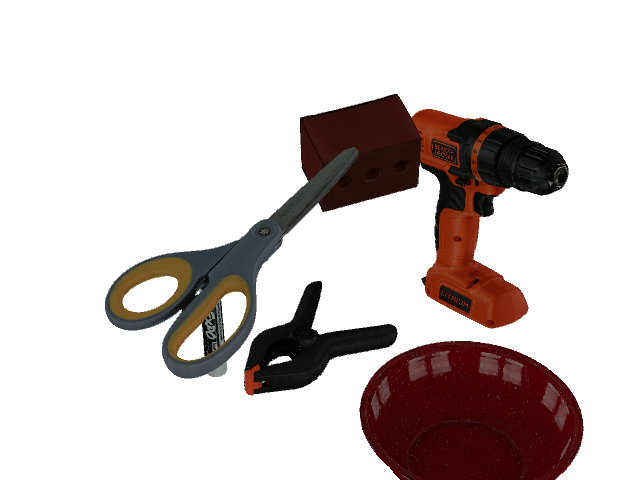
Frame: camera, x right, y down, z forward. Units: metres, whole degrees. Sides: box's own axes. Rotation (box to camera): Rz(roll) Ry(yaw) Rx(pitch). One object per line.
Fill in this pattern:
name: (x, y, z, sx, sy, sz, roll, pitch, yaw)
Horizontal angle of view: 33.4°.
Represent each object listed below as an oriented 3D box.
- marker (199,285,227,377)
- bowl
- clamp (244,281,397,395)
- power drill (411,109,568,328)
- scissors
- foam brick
marker: (-0.091, 0.064, 0.897, 0.020, 0.121, 0.020, -1, 35, 0)
bowl: (0.109, 0.146, 0.791, 0.162, 0.055, 0.162, -1, 35, 0)
clamp: (-0.019, 0.100, 1.099, 0.171, 0.039, 0.120, -22, 37, -32)
power drill: (0.151, -0.018, 0.975, 0.057, 0.188, 0.185, -18, 28, -29)
scissors: (-0.054, 0.000, 0.634, 0.096, 0.016, 0.201, 12, 46, 17)
foam brick: (0.029, -0.064, 0.778, 0.078, 0.051, 0.053, -16, -40, -12)
